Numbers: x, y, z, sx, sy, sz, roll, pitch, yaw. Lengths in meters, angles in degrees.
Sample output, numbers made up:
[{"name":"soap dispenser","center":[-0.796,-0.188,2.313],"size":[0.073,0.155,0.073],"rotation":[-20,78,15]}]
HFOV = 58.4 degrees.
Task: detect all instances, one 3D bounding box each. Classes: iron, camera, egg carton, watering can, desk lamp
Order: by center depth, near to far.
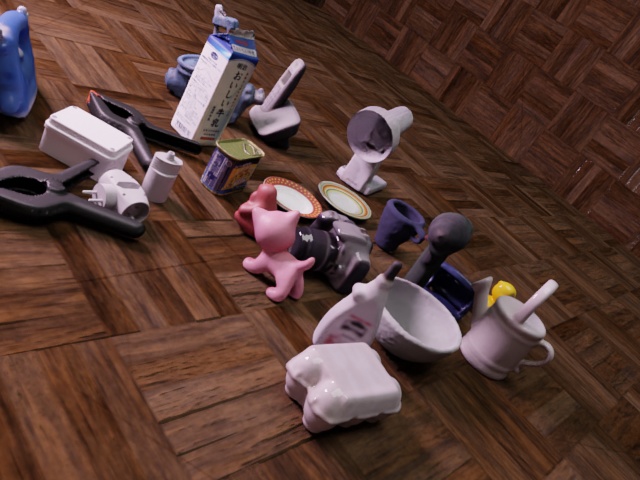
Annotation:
[{"name":"egg carton","center":[0.031,0.184,0.721],"size":[0.151,0.069,0.107],"rotation":[5,37,-43]},{"name":"iron","center":[-0.486,-0.296,0.887],"size":[0.119,0.141,0.258],"rotation":[19,29,-26]},{"name":"camera","center":[0.009,0.003,0.969],"size":[0.137,0.100,0.143],"rotation":[15,31,-32]},{"name":"watering can","center":[0.332,0.138,0.990],"size":[0.173,0.194,0.101],"rotation":[34,26,2]},{"name":"desk lamp","center":[0.130,-0.220,1.354],"size":[0.117,0.213,0.204],"rotation":[39,27,13]}]

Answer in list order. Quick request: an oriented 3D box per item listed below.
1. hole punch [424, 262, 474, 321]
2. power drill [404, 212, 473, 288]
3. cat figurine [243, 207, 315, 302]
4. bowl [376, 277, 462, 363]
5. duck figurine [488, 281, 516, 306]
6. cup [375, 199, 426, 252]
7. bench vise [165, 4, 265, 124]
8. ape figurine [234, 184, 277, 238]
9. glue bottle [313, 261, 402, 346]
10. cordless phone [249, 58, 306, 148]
[{"name":"hole punch","center":[0.258,0.090,1.106],"size":[0.108,0.091,0.101],"rotation":[43,28,19]},{"name":"power drill","center":[0.188,0.038,0.986],"size":[0.075,0.208,0.230],"rotation":[39,27,13]},{"name":"cat figurine","center":[-0.058,0.011,0.863],"size":[0.127,0.117,0.067],"rotation":[45,29,23]},{"name":"bowl","center":[0.136,0.138,0.910],"size":[0.168,0.074,0.167],"rotation":[26,27,-14]},{"name":"duck figurine","center":[0.358,0.120,1.171],"size":[0.104,0.086,0.078],"rotation":[35,26,5]},{"name":"cup","center":[0.163,-0.014,1.174],"size":[0.092,0.095,0.117],"rotation":[7,36,-41]},{"name":"bench vise","center":[-0.208,-0.384,1.254],"size":[0.208,0.219,0.121],"rotation":[18,30,-28]},{"name":"ape figurine","center":[-0.099,-0.055,0.959],"size":[0.078,0.092,0.076],"rotation":[4,38,-44]},{"name":"glue bottle","center":[0.061,0.094,0.791],"size":[0.078,0.173,0.037],"rotation":[25,27,-15]},{"name":"cordless phone","center":[-0.082,-0.322,1.328],"size":[0.094,0.185,0.147],"rotation":[13,32,-34]}]
